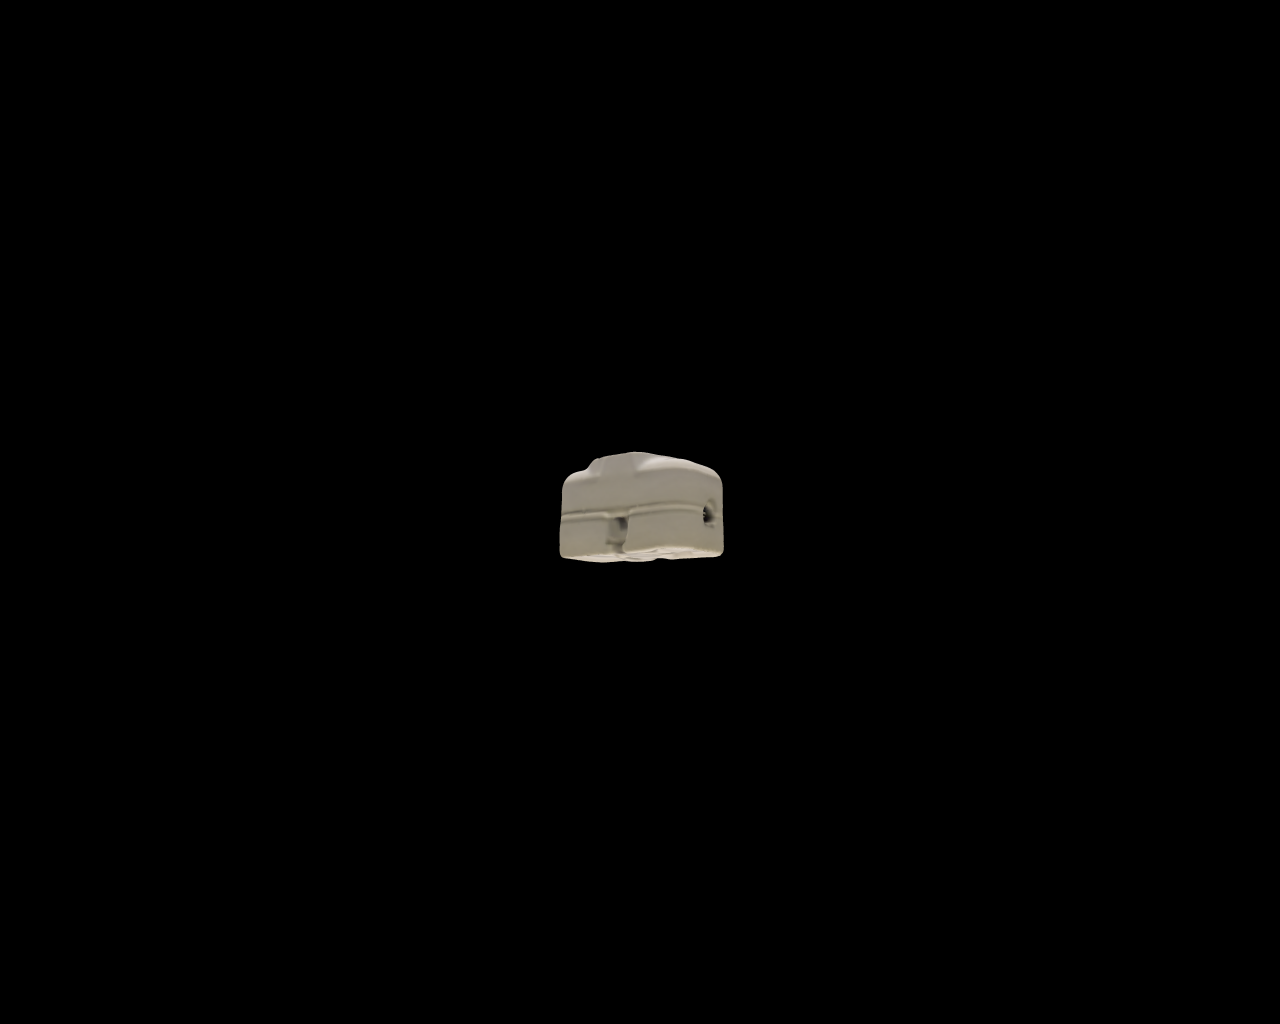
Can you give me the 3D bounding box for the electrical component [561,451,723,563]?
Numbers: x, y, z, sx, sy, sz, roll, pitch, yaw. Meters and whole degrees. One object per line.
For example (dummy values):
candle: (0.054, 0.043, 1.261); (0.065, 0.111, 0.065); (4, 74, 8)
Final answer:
electrical component: (0.001, -0.003, 0.650); (0.095, 0.059, 0.054); (-5, -10, 32)
